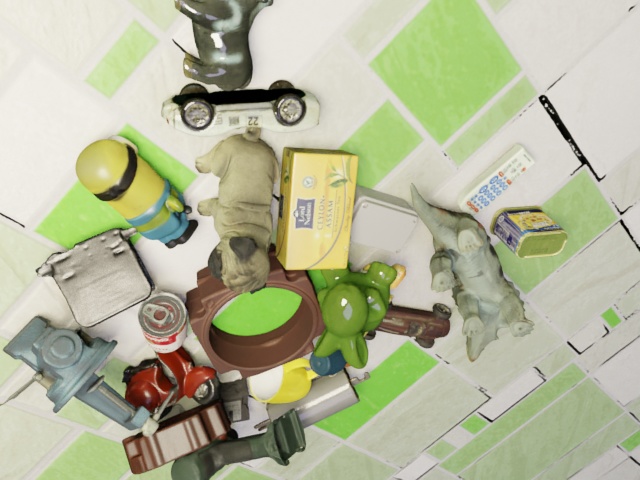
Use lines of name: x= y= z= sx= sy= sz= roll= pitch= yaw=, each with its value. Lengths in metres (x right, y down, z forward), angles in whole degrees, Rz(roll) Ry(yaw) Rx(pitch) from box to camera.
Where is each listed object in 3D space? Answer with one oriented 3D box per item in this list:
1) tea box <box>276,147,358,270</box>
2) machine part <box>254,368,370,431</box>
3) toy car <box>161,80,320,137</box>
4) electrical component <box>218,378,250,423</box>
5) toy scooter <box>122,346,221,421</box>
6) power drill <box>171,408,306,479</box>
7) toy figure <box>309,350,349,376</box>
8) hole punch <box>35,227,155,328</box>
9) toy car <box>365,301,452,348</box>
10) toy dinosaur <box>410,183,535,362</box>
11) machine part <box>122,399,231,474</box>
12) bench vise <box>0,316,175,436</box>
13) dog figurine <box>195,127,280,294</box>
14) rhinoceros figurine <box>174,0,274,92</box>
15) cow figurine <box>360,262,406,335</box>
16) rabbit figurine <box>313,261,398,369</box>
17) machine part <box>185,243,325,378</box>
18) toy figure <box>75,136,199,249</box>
tea box: x=-0.007 y=-0.046 z=0.780 sx=0.098 sy=0.068 sz=0.169 roll=-2 pitch=108 yaw=-19
machine part: x=-0.013 y=0.314 z=1.040 sx=0.243 sy=0.079 sz=0.079 roll=-26 pitch=127 yaw=-1
toy car: x=-0.100 y=-0.167 z=0.690 sx=0.202 sy=0.074 sz=0.056 roll=-7 pitch=124 yaw=-14
electrical component: x=-0.171 y=0.316 z=1.010 sx=0.075 sy=0.048 sz=0.119 roll=-2 pitch=122 yaw=-16
toy scooter: x=-0.263 y=0.226 z=0.896 sx=0.184 sy=0.075 sz=0.135 roll=-23 pitch=98 yaw=17
power drill: x=-0.133 y=0.352 z=0.931 sx=0.207 sy=0.086 sz=0.232 roll=-14 pitch=173 yaw=19
toy figure: x=0.037 y=0.202 z=0.972 sx=0.154 sy=0.058 sz=0.064 roll=-6 pitch=126 yaw=-60
hole punch: x=-0.306 y=0.052 z=0.767 sx=0.142 sy=0.092 sz=0.115 roll=-26 pitch=90 yaw=-10
toy car: x=0.159 y=0.155 z=1.007 sx=0.202 sy=0.053 sz=0.089 roll=12 pitch=121 yaw=-26
toy dinosaur: x=0.249 y=0.038 z=0.904 sx=0.131 sy=0.192 sz=0.404 roll=-22 pitch=113 yaw=14
machine part: x=-0.232 y=0.317 z=0.884 sx=0.179 sy=0.179 sz=0.056 roll=-22 pitch=82 yaw=-3
bench vise: x=-0.342 y=0.208 z=0.782 sx=0.240 sy=0.129 sz=0.223 roll=41 pitch=136 yaw=-11
dog figurine: x=-0.095 y=-0.043 z=0.704 sx=0.121 sy=0.191 sz=0.172 roll=-4 pitch=122 yaw=-16
rhinoceros figurine: x=-0.109 y=-0.266 z=0.613 sx=0.112 sy=0.073 sz=0.190 roll=2 pitch=115 yaw=-10
cow figurine: x=0.073 y=0.092 z=0.922 sx=0.167 sy=0.098 sz=0.068 roll=-57 pitch=165 yaw=19
rabbit figurine: x=0.036 y=0.104 z=0.801 sx=0.121 sy=0.170 sz=0.159 roll=14 pitch=93 yaw=13
machine part: x=-0.101 y=0.120 z=0.877 sx=0.201 sy=0.087 sz=0.200 roll=-20 pitch=127 yaw=-3
toy figure: x=-0.237 y=-0.059 z=0.709 sx=0.082 sy=0.089 sz=0.180 roll=-37 pitch=124 yaw=-2
